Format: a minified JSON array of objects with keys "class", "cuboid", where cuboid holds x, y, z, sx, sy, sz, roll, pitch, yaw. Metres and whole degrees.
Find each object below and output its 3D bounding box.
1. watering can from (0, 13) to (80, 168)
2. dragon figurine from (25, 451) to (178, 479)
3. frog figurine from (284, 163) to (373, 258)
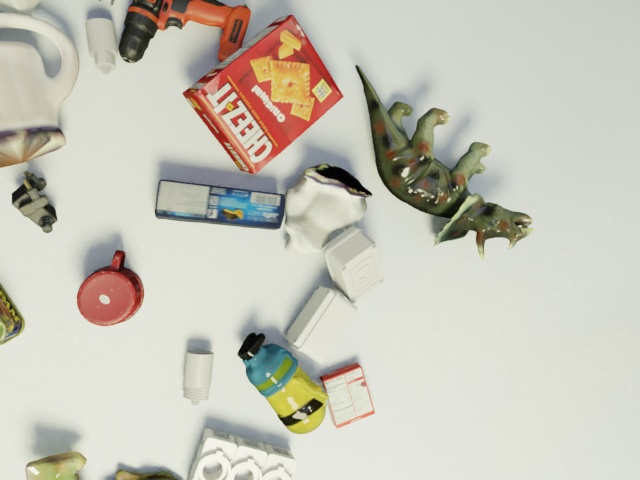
[{"class":"watering can","cuboid":[-0.517,-0.202,0.733,0.349,0.103,0.224,-18,91,-16]},{"class":"dragon figurine","cuboid":[-0.283,0.465,0.747,0.406,0.121,0.246,48,67,-16]},{"class":"frog figurine","cuboid":[0.003,-0.044,0.880,0.137,0.125,0.156,13,119,-23]}]
